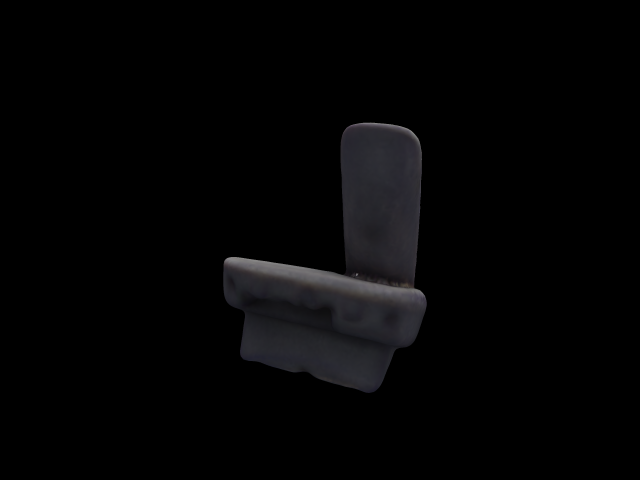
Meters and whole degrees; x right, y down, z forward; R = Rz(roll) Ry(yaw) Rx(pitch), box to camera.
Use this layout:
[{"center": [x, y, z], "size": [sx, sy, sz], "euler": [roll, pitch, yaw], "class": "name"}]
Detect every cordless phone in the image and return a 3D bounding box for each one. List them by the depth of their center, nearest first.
[{"center": [0.004, 0.001, 0.400], "size": [0.147, 0.185, 0.094], "euler": [7, 31, 13], "class": "cordless phone"}]
